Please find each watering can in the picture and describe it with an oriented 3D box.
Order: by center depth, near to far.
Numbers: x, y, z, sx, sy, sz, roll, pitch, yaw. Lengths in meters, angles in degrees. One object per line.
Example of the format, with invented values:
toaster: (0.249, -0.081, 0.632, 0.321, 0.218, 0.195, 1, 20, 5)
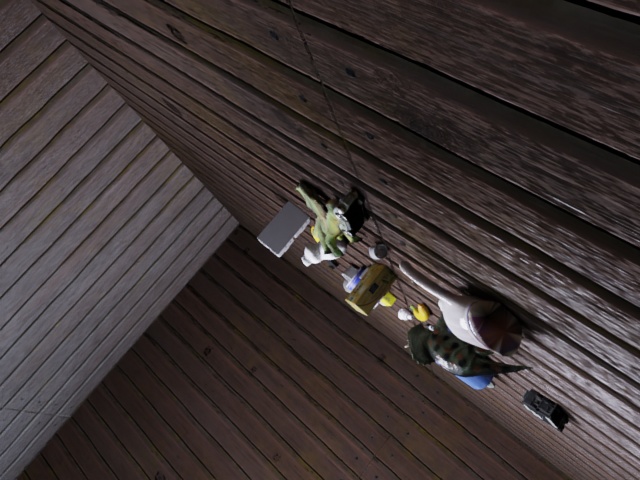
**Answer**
watering can: (0.351, 0.174, 1.261, 0.346, 0.105, 0.223, 41, 170, -7)

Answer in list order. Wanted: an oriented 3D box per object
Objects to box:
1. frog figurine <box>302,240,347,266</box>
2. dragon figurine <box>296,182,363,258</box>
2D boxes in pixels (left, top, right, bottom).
frog figurine: (0.017, 0.039, 1.811, 0.122, 0.161, 0.137, 41, 169, -16)
dragon figurine: (0.005, -0.080, 1.583, 0.240, 0.123, 0.412, 62, 162, -19)
